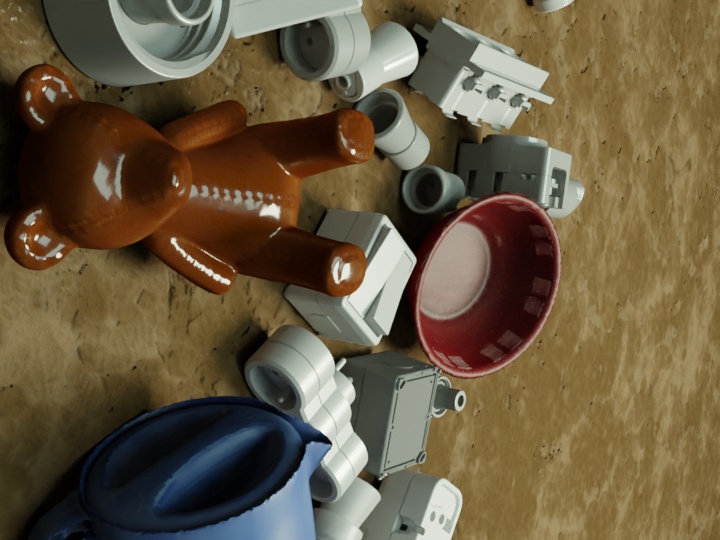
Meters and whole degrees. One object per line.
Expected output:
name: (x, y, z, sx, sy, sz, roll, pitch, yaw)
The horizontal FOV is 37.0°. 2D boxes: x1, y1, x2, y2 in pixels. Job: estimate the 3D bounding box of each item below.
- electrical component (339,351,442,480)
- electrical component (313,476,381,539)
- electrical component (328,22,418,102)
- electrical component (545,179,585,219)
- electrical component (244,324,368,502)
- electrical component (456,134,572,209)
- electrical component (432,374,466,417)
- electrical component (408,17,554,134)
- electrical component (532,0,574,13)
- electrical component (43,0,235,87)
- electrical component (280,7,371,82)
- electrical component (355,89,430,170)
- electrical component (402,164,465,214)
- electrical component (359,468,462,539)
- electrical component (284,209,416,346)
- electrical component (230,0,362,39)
electrical component: (0.016, 0.116, 0.844, 0.062, 0.061, 0.096, -5, 108, -54)
electrical component: (-0.015, 0.188, 0.823, 0.055, 0.045, 0.045, -62, 139, -26)
electrical component: (0.007, -0.152, 0.796, 0.065, 0.044, 0.044, -39, 126, -38)
electrical component: (0.191, -0.073, 1.062, 0.081, 0.043, 0.043, 1, 95, -54)
electrical component: (-0.029, 0.095, 0.780, 0.073, 0.052, 0.138, -47, 132, -39)
electrical component: (0.134, -0.086, 0.940, 0.050, 0.089, 0.055, 7, 90, -54)
electrical component: (0.057, 0.103, 0.892, 0.043, 0.062, 0.043, -13, 107, -53)
electrical component: (0.098, -0.158, 0.894, 0.121, 0.079, 0.063, 4, 122, -54)
electrical component: (0.178, -0.272, 1.012, 0.040, 0.040, 0.046, -50, 127, -37)
electrical component: (-0.116, -0.158, 0.606, 0.108, 0.060, 0.108, -13, 107, -53)
electrical component: (-0.018, -0.204, 0.742, 0.074, 0.052, 0.138, -25, 116, -49)
electrical component: (0.027, -0.105, 0.832, 0.065, 0.044, 0.044, 39, 64, -55)
electrical component: (0.062, -0.065, 0.889, 0.046, 0.040, 0.040, 1, 95, -60)
electrical component: (0.036, 0.215, 0.886, 0.053, 0.059, 0.095, 45, 60, -48)
electrical component: (0.000, 0.000, 0.796, 0.061, 0.061, 0.096, 52, 55, -45)
electrical component: (-0.049, -0.192, 0.669, 0.047, 0.083, 0.075, -114, -170, -72)
